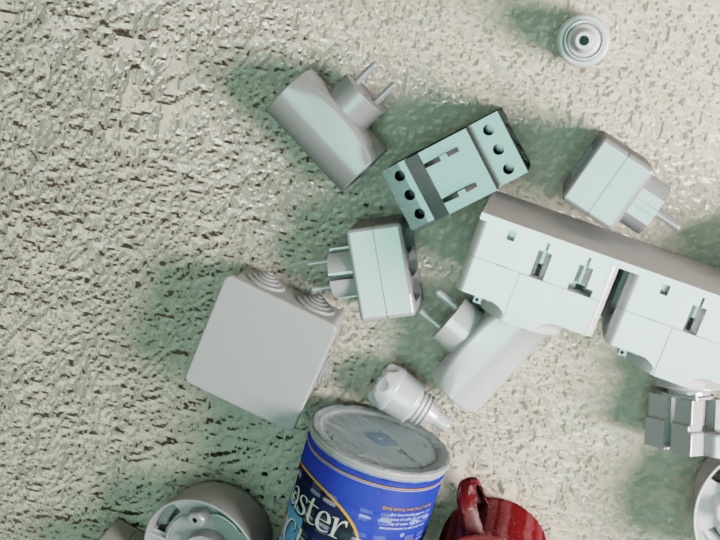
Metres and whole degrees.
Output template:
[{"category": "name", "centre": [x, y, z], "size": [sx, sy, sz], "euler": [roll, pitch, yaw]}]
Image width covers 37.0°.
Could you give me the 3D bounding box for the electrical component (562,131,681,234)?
[{"category": "electrical component", "centre": [0.178, -0.050, 0.707], "size": [0.077, 0.065, 0.047], "euler": [34, 106, 3]}]

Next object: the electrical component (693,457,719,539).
[{"category": "electrical component", "centre": [0.277, 0.165, 0.733], "size": [0.099, 0.064, 0.099], "euler": [2, 102, 11]}]

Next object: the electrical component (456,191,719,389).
[{"category": "electrical component", "centre": [0.162, 0.013, 0.702], "size": [0.186, 0.105, 0.060], "euler": [20, 105, 7]}]

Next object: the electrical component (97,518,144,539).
[{"category": "electrical component", "centre": [-0.181, 0.249, 0.850], "size": [0.077, 0.047, 0.065], "euler": [29, 105, 3]}]

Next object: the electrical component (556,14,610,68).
[{"category": "electrical component", "centre": [0.144, -0.148, 0.695], "size": [0.035, 0.061, 0.035], "euler": [2, 102, 11]}]

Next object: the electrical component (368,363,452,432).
[{"category": "electrical component", "centre": [0.038, 0.097, 0.781], "size": [0.061, 0.035, 0.035], "euler": [34, 106, 0]}]

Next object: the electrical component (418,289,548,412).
[{"category": "electrical component", "centre": [0.078, 0.047, 0.758], "size": [0.079, 0.043, 0.077], "euler": [40, 106, 1]}]

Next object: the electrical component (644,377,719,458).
[{"category": "electrical component", "centre": [0.224, 0.094, 0.733], "size": [0.048, 0.066, 0.055], "euler": [1, 92, -28]}]

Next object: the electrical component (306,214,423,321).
[{"category": "electrical component", "centre": [0.000, 0.000, 0.762], "size": [0.077, 0.047, 0.065], "euler": [-7, 100, 12]}]

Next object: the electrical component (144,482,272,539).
[{"category": "electrical component", "centre": [-0.116, 0.213, 0.820], "size": [0.099, 0.064, 0.099], "euler": [2, 102, 10]}]

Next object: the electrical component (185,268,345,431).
[{"category": "electrical component", "centre": [-0.067, 0.055, 0.785], "size": [0.100, 0.048, 0.099], "euler": [25, 105, 5]}]

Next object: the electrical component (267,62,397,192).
[{"category": "electrical component", "centre": [-0.010, -0.108, 0.742], "size": [0.079, 0.044, 0.077], "euler": [-43, 91, 16]}]
